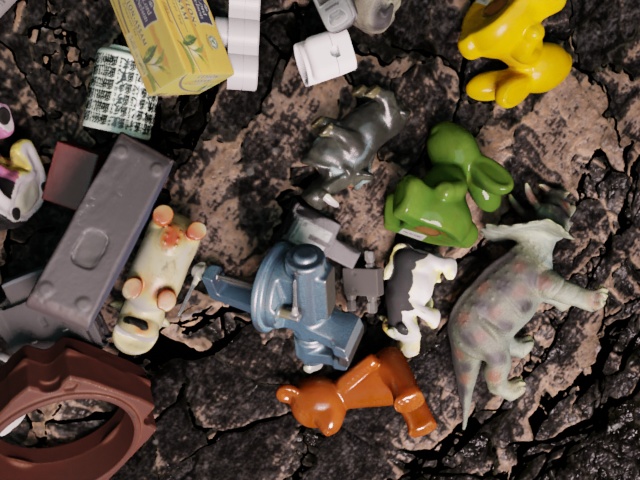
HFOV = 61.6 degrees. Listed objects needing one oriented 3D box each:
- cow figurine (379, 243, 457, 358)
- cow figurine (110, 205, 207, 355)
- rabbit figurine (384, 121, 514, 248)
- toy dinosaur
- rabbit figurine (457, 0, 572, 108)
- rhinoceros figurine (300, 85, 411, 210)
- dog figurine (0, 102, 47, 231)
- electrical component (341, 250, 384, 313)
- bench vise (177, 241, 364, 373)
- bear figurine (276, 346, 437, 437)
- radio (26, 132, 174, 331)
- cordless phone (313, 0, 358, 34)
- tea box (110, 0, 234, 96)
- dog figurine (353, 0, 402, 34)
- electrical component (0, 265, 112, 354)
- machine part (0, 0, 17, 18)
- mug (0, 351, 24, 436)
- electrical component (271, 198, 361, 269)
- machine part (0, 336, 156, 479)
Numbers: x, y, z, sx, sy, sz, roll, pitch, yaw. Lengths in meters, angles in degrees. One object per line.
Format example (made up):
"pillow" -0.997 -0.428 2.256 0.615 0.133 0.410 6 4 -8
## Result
"cow figurine" 0.129 0.091 0.798 0.098 0.068 0.167 16 98 -14
"cow figurine" -0.221 0.056 0.710 0.085 0.127 0.195 21 83 -15
"rabbit figurine" 0.182 -0.084 0.743 0.159 0.121 0.170 17 78 7
"toy dinosaur" 0.270 0.102 0.810 0.192 0.131 0.404 34 101 2
"rabbit figurine" 0.280 -0.257 0.737 0.173 0.122 0.162 28 98 -34
"rhinoceros figurine" 0.041 -0.127 0.741 0.190 0.073 0.112 -47 116 -1
"dog figurine" -0.462 -0.100 0.629 0.219 0.108 0.191 7 141 8
"electrical component" 0.061 0.060 0.788 0.063 0.021 0.094 2 98 33
"bench vise" -0.062 0.084 0.727 0.241 0.129 0.223 13 145 19
"bear figurine" 0.047 0.233 0.770 0.196 0.132 0.120 -24 131 0
"radio" -0.257 -0.008 0.642 0.073 0.131 0.229 26 76 -16
"cordless phone" -0.026 -0.327 0.644 0.089 0.147 0.184 -33 105 -41
"tea box" -0.181 -0.261 0.633 0.068 0.098 0.169 -19 98 31
"dog figurine" 0.039 -0.377 0.680 0.172 0.121 0.190 30 118 19
"electrical component" -0.360 0.102 0.715 0.115 0.058 0.134 -24 105 -7
"machine part" -0.422 -0.263 0.617 0.243 0.079 0.079 -45 106 0
"mug" -0.438 0.201 0.713 0.109 0.081 0.107 -42 120 -5
"electrical component" -0.002 -0.002 0.765 0.119 0.048 0.074 23 97 -15
"machine part" -0.333 0.238 0.691 0.201 0.087 0.201 -45 131 4
